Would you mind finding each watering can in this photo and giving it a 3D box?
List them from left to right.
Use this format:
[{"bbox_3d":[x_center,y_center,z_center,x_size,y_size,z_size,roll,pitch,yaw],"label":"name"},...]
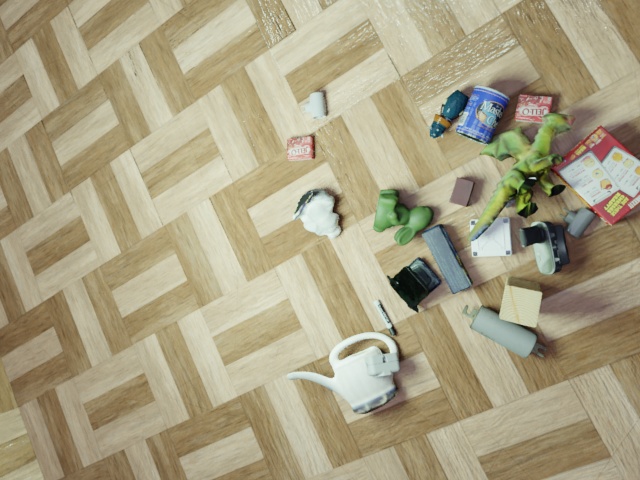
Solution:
[{"bbox_3d":[0.092,0.425,1.574,0.348,0.226,0.103,-25,-11,-1],"label":"watering can"}]

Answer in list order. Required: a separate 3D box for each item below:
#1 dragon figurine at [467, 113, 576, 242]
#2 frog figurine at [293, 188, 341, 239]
[{"bbox_3d":[0.527,-0.195,1.418,0.405,0.248,0.121,-38,-49,22],"label":"dragon figurine"},{"bbox_3d":[0.005,-0.083,1.646,0.158,0.137,0.124,32,5,-19],"label":"frog figurine"}]
